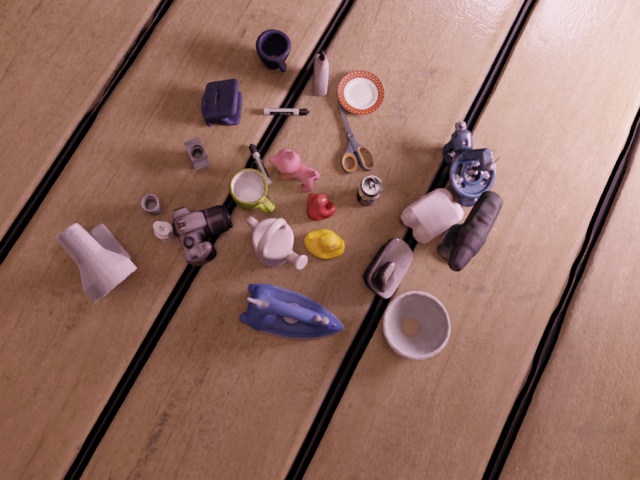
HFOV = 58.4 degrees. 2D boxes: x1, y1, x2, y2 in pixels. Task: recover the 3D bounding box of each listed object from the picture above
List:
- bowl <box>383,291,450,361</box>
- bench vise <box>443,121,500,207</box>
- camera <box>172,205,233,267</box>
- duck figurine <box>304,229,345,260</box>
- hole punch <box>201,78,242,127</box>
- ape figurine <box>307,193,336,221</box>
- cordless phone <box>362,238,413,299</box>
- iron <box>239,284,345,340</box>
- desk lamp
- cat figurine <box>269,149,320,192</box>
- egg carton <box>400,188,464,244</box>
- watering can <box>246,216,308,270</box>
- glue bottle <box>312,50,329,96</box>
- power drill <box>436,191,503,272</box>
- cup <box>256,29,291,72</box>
[{"bbox_3d":[0.230,0.212,1.409,0.167,0.074,0.167,1,79,-4],"label":"bowl"},{"bbox_3d":[0.367,-0.201,1.427,0.121,0.219,0.207,-27,81,-8],"label":"bench vise"},{"bbox_3d":[-0.282,-0.025,1.407,0.137,0.101,0.143,-20,81,-7],"label":"camera"},{"bbox_3d":[0.013,0.005,1.429,0.104,0.086,0.077,14,78,-1],"label":"duck figurine"},{"bbox_3d":[-0.256,-0.357,1.480,0.101,0.091,0.109,3,78,-3],"label":"hole punch"},{"bbox_3d":[0.000,-0.090,1.444,0.076,0.092,0.078,-37,83,-10],"label":"ape figurine"},{"bbox_3d":[0.174,0.060,1.379,0.094,0.185,0.148,30,78,3],"label":"cordless phone"},{"bbox_3d":[-0.059,0.176,1.362,0.258,0.141,0.119,14,78,-1],"label":"iron"},{"bbox_3d":[-0.512,0.047,1.319,0.118,0.213,0.203,-41,84,-10],"label":"desk lamp"},{"bbox_3d":[-0.062,-0.186,1.446,0.128,0.117,0.067,26,78,2],"label":"cat figurine"},{"bbox_3d":[0.287,-0.064,1.471,0.150,0.069,0.107,-34,83,-10],"label":"egg carton"},{"bbox_3d":[-0.105,0.003,1.366,0.173,0.194,0.101,19,78,0],"label":"watering can"},{"bbox_3d":[0.002,-0.441,1.474,0.037,0.173,0.078,-5,79,-4],"label":"glue bottle"},{"bbox_3d":[0.356,-0.006,1.393,0.075,0.208,0.230,32,78,3],"label":"power drill"},{"bbox_3d":[-0.116,-0.483,1.514,0.092,0.095,0.118,-25,81,-8],"label":"cup"}]
